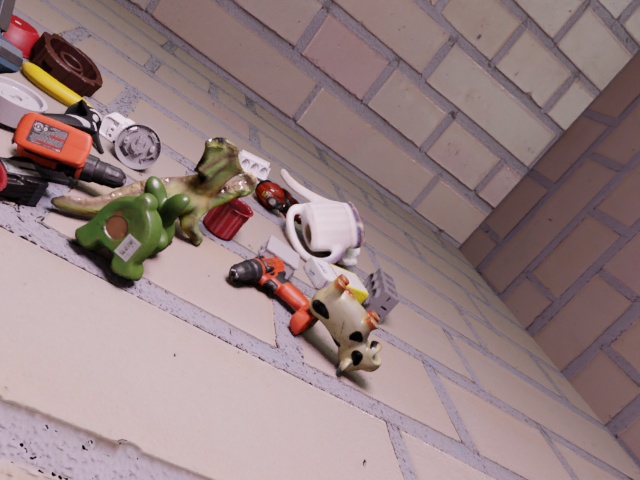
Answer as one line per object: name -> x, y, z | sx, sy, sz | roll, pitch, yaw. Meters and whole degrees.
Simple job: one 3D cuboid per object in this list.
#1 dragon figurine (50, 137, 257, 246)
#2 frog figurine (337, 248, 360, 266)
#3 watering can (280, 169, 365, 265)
dragon figurine -> -0.258, -0.109, 0.967 | 0.124, 0.240, 0.409 | 50, 16, 20
frog figurine -> 0.062, 0.008, 1.578 | 0.137, 0.120, 0.163 | 4, 31, -4
watering can -> 0.005, -0.076, 1.501 | 0.225, 0.101, 0.355 | -2, 56, -19
